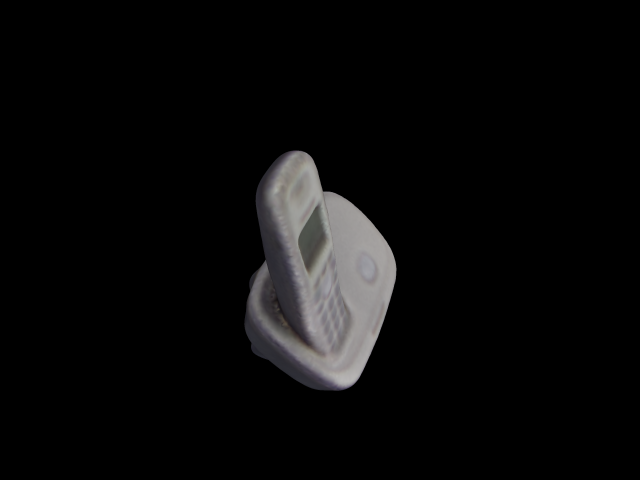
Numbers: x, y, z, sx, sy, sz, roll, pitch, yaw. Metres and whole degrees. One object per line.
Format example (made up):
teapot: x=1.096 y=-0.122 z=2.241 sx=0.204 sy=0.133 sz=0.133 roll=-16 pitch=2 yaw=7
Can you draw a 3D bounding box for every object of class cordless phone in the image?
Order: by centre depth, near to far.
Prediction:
cordless phone: x=0.004 y=0.001 z=0.400 sx=0.094 sy=0.185 sz=0.148 roll=13 pitch=47 yaw=13
